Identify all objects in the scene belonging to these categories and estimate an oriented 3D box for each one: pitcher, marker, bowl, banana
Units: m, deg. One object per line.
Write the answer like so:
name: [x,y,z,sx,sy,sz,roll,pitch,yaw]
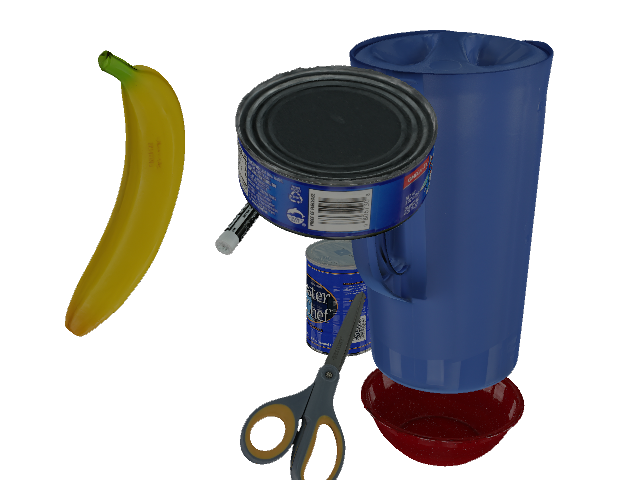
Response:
pitcher: [0.082,-0.017,0.738,0.149,0.243,0.145,-5,22,-7]
marker: [-0.067,-0.031,1.058,0.020,0.020,0.121,0,39,33]
bowl: [0.120,0.177,1.069,0.162,0.055,0.162,1,24,0]
banana: [-0.120,-0.029,0.668,0.069,0.198,0.037,-7,33,-33]

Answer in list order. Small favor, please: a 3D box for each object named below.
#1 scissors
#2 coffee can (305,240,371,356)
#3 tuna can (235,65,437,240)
scissors: [-0.013,0.120,0.911,0.096,0.201,0.016,11,-36,-7]
coffee can: [0.030,0.079,1.517,0.103,0.140,0.103,0,22,0]
tuna can: [0.006,-0.039,0.461,0.086,0.034,0.086,1,41,-1]
